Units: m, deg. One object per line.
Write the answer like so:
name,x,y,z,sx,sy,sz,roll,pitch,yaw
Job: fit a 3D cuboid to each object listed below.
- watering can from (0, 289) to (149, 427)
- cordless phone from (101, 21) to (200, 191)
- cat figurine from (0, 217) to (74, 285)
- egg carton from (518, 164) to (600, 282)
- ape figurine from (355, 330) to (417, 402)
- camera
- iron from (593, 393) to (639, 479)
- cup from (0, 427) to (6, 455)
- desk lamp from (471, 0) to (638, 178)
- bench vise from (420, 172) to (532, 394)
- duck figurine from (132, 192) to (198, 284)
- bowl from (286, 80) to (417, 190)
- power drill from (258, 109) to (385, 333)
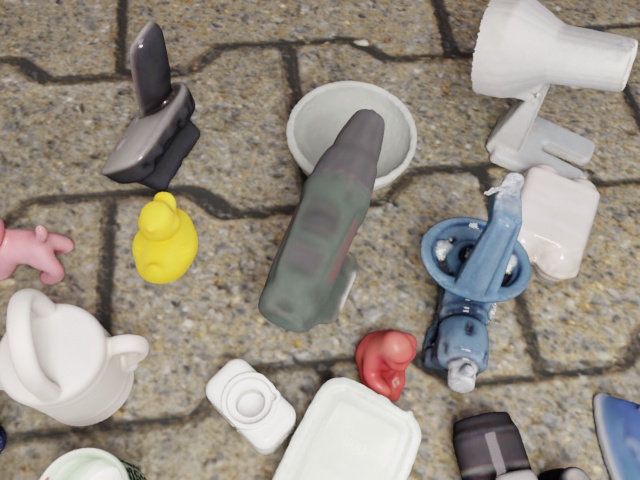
watering can,-0.260,0.116,0.548,0.173,0.194,0.100,-30,68,-16
cordless phone,-0.218,-0.160,0.694,0.094,0.185,0.148,17,64,6
cat figurine,-0.362,-0.001,0.645,0.128,0.118,0.067,1,63,-2
egg carton,0.282,-0.024,0.715,0.107,0.069,0.150,23,64,9
ape figurine,0.076,0.126,0.617,0.078,0.092,0.076,-32,69,-17
camera,0.195,0.238,0.561,0.143,0.101,0.136,-8,64,-7
iron,0.374,0.249,0.542,0.119,0.141,0.258,-26,67,-15
cup,-0.341,0.204,0.555,0.092,0.095,0.117,-41,72,-20
desk lamp,0.279,-0.187,0.717,0.203,0.213,0.118,26,65,11
bench vise,0.173,0.044,0.591,0.121,0.220,0.207,-4,63,-5
duck figurine,-0.188,-0.007,0.674,0.077,0.086,0.104,5,63,0
bowl,0.039,-0.122,0.750,0.167,0.075,0.167,1,63,-2
power drill,0.006,0.002,0.611,0.075,0.208,0.230,20,64,8
